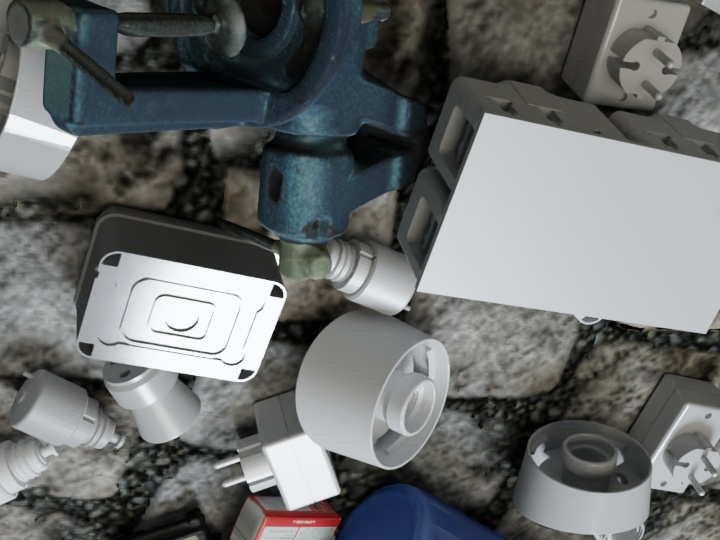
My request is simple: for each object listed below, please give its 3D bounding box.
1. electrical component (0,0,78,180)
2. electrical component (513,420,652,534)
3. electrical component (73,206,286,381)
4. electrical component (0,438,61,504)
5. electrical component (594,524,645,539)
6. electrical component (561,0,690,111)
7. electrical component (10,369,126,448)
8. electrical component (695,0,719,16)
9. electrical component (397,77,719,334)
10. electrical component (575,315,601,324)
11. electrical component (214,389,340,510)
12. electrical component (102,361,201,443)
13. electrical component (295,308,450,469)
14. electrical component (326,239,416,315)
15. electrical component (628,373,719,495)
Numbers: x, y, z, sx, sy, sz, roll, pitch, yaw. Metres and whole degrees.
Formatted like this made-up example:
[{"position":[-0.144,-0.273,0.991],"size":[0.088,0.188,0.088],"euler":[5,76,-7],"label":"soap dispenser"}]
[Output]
[{"position":[-0.170,-0.096,0.537],"size":[0.064,0.099,0.099],"euler":[19,116,-32],"label":"electrical component"},{"position":[0.164,0.156,0.789],"size":[0.099,0.099,0.064],"euler":[-3,117,-13],"label":"electrical component"},{"position":[-0.109,0.014,0.647],"size":[0.113,0.057,0.078],"euler":[12,119,-21],"label":"electrical component"},{"position":[-0.233,0.130,0.701],"size":[0.078,0.040,0.040],"euler":[-24,125,1],"label":"electrical component"},{"position":[0.204,0.200,0.847],"size":[0.048,0.062,0.048],"euler":[-7,123,-10],"label":"electrical component"},{"position":[0.159,-0.123,0.616],"size":[0.047,0.076,0.065],"euler":[4,121,-17],"label":"electrical component"},{"position":[-0.186,0.094,0.689],"size":[0.078,0.040,0.040],"euler":[32,110,-30],"label":"electrical component"},{"position":[0.227,-0.166,0.614],"size":[0.096,0.061,0.061],"euler":[26,111,-27],"label":"electrical component"},{"position":[0.126,-0.035,0.602],"size":[0.186,0.060,0.105],"euler":[9,120,-19],"label":"electrical component"},{"position":[0.136,-0.031,0.682],"size":[0.078,0.057,0.113],"euler":[-39,123,12],"label":"electrical component"},{"position":[-0.061,0.129,0.740],"size":[0.077,0.047,0.065],"euler":[-18,125,-2],"label":"electrical component"},{"position":[-0.134,0.077,0.689],"size":[0.045,0.045,0.055],"euler":[-24,125,2],"label":"electrical component"},{"position":[0.012,0.079,0.706],"size":[0.099,0.064,0.099],"euler":[-31,131,-45],"label":"electrical component"},{"position":[0.000,0.000,0.677],"size":[0.078,0.040,0.040],"euler":[23,114,-26],"label":"electrical component"},{"position":[0.244,0.135,0.807],"size":[0.047,0.075,0.083],"euler":[12,118,-21],"label":"electrical component"}]
